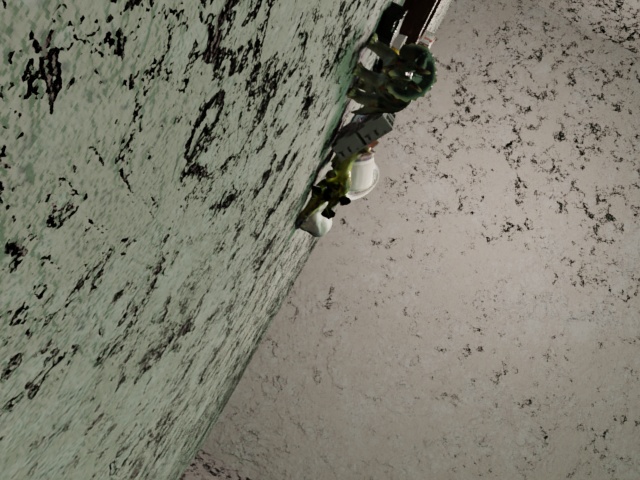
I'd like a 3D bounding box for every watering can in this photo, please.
[{"bbox_3d":[0.120,-0.255,2.070,0.351,0.105,0.220,-21,125,-37],"label":"watering can"}]

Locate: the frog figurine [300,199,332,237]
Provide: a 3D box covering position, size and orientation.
[{"bbox_3d":[0.006,-0.093,1.857,0.157,0.124,0.138,-50,162,24],"label":"frog figurine"}]

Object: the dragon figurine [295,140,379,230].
[{"bbox_3d":[0.047,-0.205,1.689,0.404,0.121,0.248,-36,-156,47],"label":"dragon figurine"}]
